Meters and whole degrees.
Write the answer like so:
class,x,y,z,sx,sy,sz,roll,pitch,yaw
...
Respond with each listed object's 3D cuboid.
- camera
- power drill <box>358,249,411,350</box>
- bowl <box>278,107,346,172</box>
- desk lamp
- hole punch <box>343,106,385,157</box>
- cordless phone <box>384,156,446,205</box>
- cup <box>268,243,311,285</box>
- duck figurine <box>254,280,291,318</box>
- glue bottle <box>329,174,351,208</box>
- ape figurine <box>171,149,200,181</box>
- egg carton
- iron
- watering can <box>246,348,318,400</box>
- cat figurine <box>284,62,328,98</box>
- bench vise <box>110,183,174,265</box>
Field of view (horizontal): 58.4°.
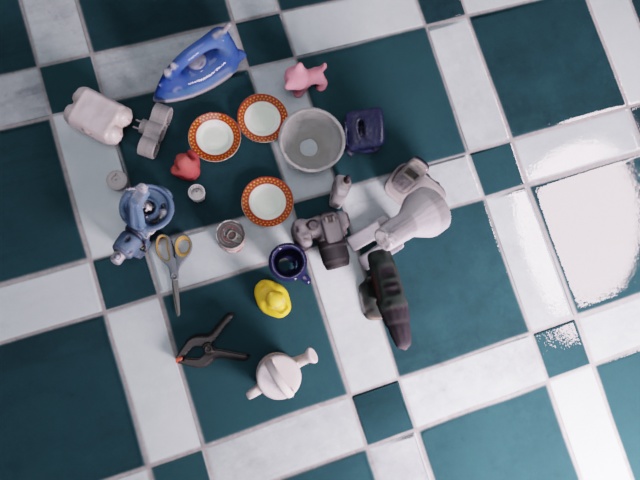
class,x,y,z,sx,sy,sz,roll,pitch,yaw
camera,0.013,0.005,1.396,0.143,0.100,0.137,-14,84,-9
power drill,0.152,0.140,1.341,0.075,0.208,0.230,-12,83,-9
bowl,-0.023,-0.243,1.441,0.167,0.074,0.167,1,82,-7
desk lamp,0.188,-0.023,1.367,0.203,0.213,0.118,-33,87,-11
hole punch,0.110,-0.276,1.455,0.101,0.091,0.109,-3,82,-8
cordless phone,0.247,-0.135,1.405,0.147,0.185,0.094,33,79,-2
cup,-0.069,0.066,1.380,0.118,0.095,0.092,42,79,0
duck figurine,-0.112,0.139,1.368,0.077,0.086,0.104,-41,89,-11
glue bottle,0.054,-0.129,1.384,0.037,0.173,0.078,12,80,-5
ape figurine,-0.326,-0.184,1.383,0.078,0.092,0.076,-27,86,-10
egg carton,-0.535,-0.299,1.383,0.150,0.069,0.107,26,79,-3
iron,-0.308,-0.434,1.396,0.258,0.141,0.118,-39,88,-11
watering can,-0.088,0.303,1.293,0.101,0.194,0.173,36,79,-1
cat figurine,-0.039,-0.413,1.441,0.128,0.117,0.067,-23,85,-10
bench vise,-0.400,-0.041,1.287,0.121,0.219,0.207,10,81,-6
